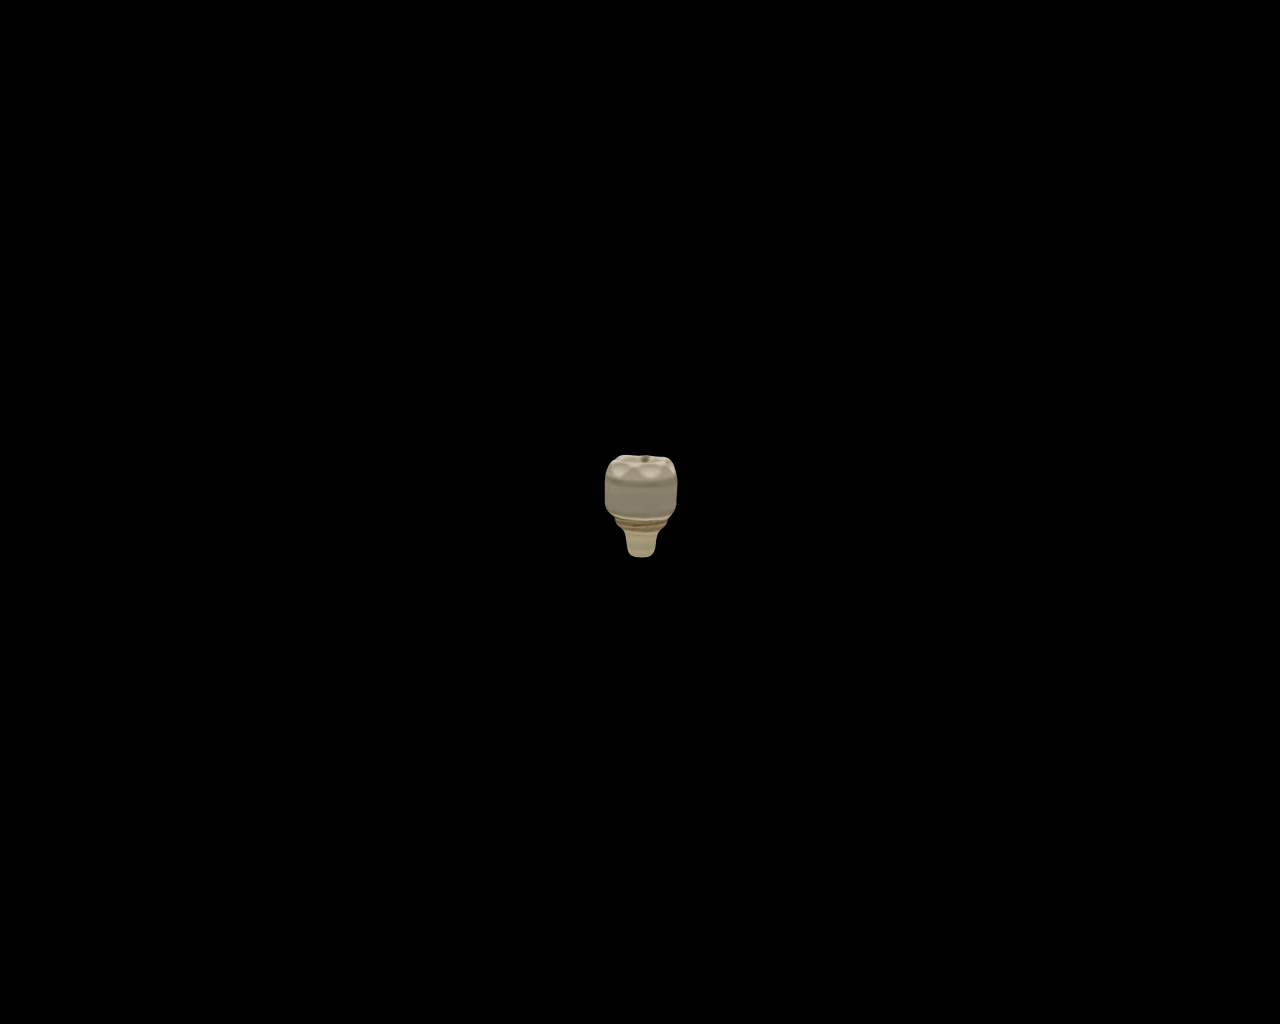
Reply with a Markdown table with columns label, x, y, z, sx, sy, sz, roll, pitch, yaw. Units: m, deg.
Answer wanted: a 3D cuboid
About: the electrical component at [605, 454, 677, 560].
| label | x | y | z | sx | sy | sz | roll | pitch | yaw |
| --- | --- | --- | --- | --- | --- | --- | --- | --- | --- |
| electrical component | 0.001 | -0.003 | 0.650 | 0.043 | 0.062 | 0.043 | 0 | 13 | 0 |
